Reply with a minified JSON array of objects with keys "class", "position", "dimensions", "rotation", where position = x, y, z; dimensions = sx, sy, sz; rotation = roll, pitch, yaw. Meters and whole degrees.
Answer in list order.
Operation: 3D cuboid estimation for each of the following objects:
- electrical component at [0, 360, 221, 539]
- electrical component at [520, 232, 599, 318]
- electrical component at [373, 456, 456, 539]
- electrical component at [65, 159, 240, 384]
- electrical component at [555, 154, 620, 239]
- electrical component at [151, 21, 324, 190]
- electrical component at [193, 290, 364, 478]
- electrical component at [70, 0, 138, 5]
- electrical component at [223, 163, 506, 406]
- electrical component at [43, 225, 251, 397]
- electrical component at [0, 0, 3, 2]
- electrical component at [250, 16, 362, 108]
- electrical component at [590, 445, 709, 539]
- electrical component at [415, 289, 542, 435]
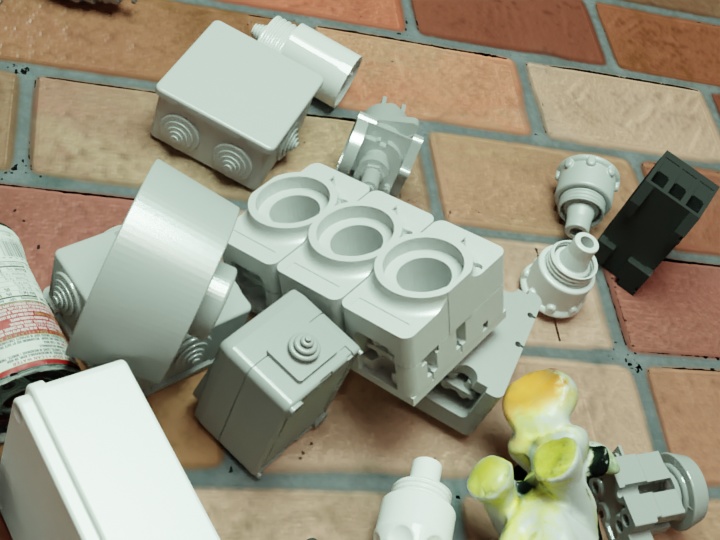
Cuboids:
[{"class":"electrical component","position":[-0.123,0.117,0.510],"dimensions":[0.056,0.108,0.108],"rotation":[-17,62,-34]},{"class":"electrical component","position":[0.142,0.000,0.737],"dimensions":[0.048,0.062,0.048],"rotation":[11,51,-13]},{"class":"electrical component","position":[0.033,0.135,0.602],"dimensions":[0.043,0.043,0.062],"rotation":[21,49,-6]},{"class":"electrical component","position":[-0.098,0.005,0.544],"dimensions":[0.060,0.108,0.108],"rotation":[25,49,-10]},{"class":"electrical component","position":[0.166,-0.051,0.799],"dimensions":[0.048,0.048,0.062],"rotation":[22,56,-5]},{"class":"electrical component","position":[-0.086,-0.112,0.741],"dimensions":[0.100,0.048,0.099],"rotation":[29,49,1]},{"class":"electrical component","position":[-0.048,0.057,0.594],"dimensions":[0.061,0.096,0.062],"rotation":[42,51,13]},{"class":"electrical component","position":[-0.198,-0.212,0.778],"dimensions":[0.078,0.040,0.040],"rotation":[20,49,-6]},{"class":"electrical component","position":[0.000,0.000,0.637],"dimensions":[0.150,0.061,0.089],"rotation":[27,52,32]},{"class":"electrical component","position":[-0.123,0.018,0.625],"dimensions":[0.100,0.048,0.099],"rotation":[-24,66,-34]},{"class":"electrical component","position":[-0.276,-0.235,0.750],"dimensions":[0.096,0.061,0.061],"rotation":[12,51,-13]},{"class":"electrical component","position":[-0.044,-0.158,0.796],"dimensions":[0.081,0.043,0.043],"rotation":[30,49,2]},{"class":"electrical component","position":[0.177,0.138,0.657],"dimensions":[0.055,0.048,0.066],"rotation":[-7,57,-17]},{"class":"electrical component","position":[0.069,0.051,0.673],"dimensions":[0.050,0.055,0.089],"rotation":[29,49,2]}]
